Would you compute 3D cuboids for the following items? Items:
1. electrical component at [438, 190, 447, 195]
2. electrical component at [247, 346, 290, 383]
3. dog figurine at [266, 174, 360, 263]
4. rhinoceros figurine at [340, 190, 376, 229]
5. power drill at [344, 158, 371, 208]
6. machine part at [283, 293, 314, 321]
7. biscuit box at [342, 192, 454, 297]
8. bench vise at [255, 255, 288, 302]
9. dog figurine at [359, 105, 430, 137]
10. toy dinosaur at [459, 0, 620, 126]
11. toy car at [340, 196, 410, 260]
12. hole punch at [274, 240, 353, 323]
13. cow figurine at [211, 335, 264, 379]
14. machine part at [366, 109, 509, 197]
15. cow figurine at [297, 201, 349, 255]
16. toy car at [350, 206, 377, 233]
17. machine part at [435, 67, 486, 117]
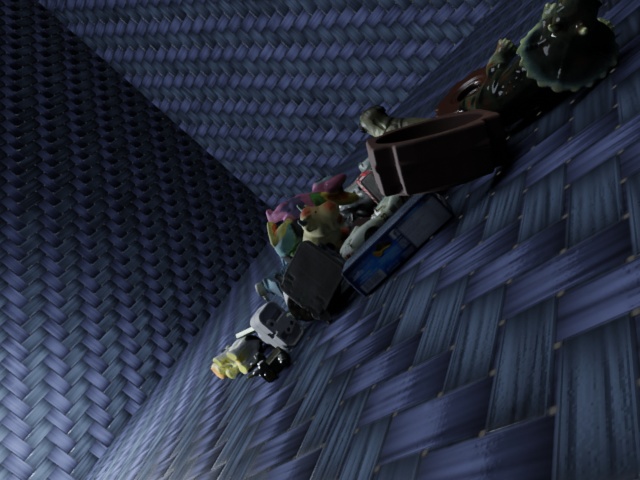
[{"bbox_3d":[0.220,-0.101,0.990,0.094,0.021,0.063,-41,10,45],"label":"electrical component"},{"bbox_3d":[-0.098,0.233,1.012,0.078,0.045,0.102,-50,8,-2],"label":"electrical component"},{"bbox_3d":[-0.013,-0.061,1.259,0.219,0.108,0.192,-30,35,12],"label":"dog figurine"},{"bbox_3d":[0.089,-0.046,1.302,0.190,0.073,0.112,-48,18,-13],"label":"rhinoceros figurine"},{"bbox_3d":[0.128,-0.180,1.694,0.232,0.086,0.207,-39,8,43],"label":"power drill"},{"bbox_3d":[-0.037,0.117,1.135,0.079,0.079,0.243,-49,8,-3],"label":"machine part"},{"bbox_3d":[0.123,0.002,0.876,0.202,0.059,0.063,-45,9,20],"label":"biscuit box"},{"bbox_3d":[-0.070,0.059,1.375,0.223,0.128,0.241,-40,26,4],"label":"bench vise"},{"bbox_3d":[0.209,-0.287,1.353,0.172,0.190,0.121,-42,10,32],"label":"dog figurine"},{"bbox_3d":[0.324,-0.255,0.865,0.192,0.131,0.404,-52,2,-29],"label":"toy dinosaur"},{"bbox_3d":[0.112,-0.035,0.993,0.202,0.056,0.073,-48,3,-27],"label":"toy car"},{"bbox_3d":[0.001,0.071,0.992,0.115,0.142,0.092,-60,-21,14],"label":"hole punch"},{"bbox_3d":[-0.198,0.275,1.281,0.167,0.068,0.098,-34,10,49],"label":"cow figurine"},{"bbox_3d":[0.181,-0.139,0.855,0.202,0.087,0.201,-14,16,5],"label":"machine part"},{"bbox_3d":[-0.002,-0.003,1.141,0.085,0.127,0.194,-94,20,-47],"label":"cow figurine"},{"bbox_3d":[0.101,-0.020,1.136,0.202,0.053,0.089,171,119,-80],"label":"toy car"},{"bbox_3d":[0.327,-0.302,1.143,0.179,0.056,0.179,-39,21,18],"label":"machine part"}]
